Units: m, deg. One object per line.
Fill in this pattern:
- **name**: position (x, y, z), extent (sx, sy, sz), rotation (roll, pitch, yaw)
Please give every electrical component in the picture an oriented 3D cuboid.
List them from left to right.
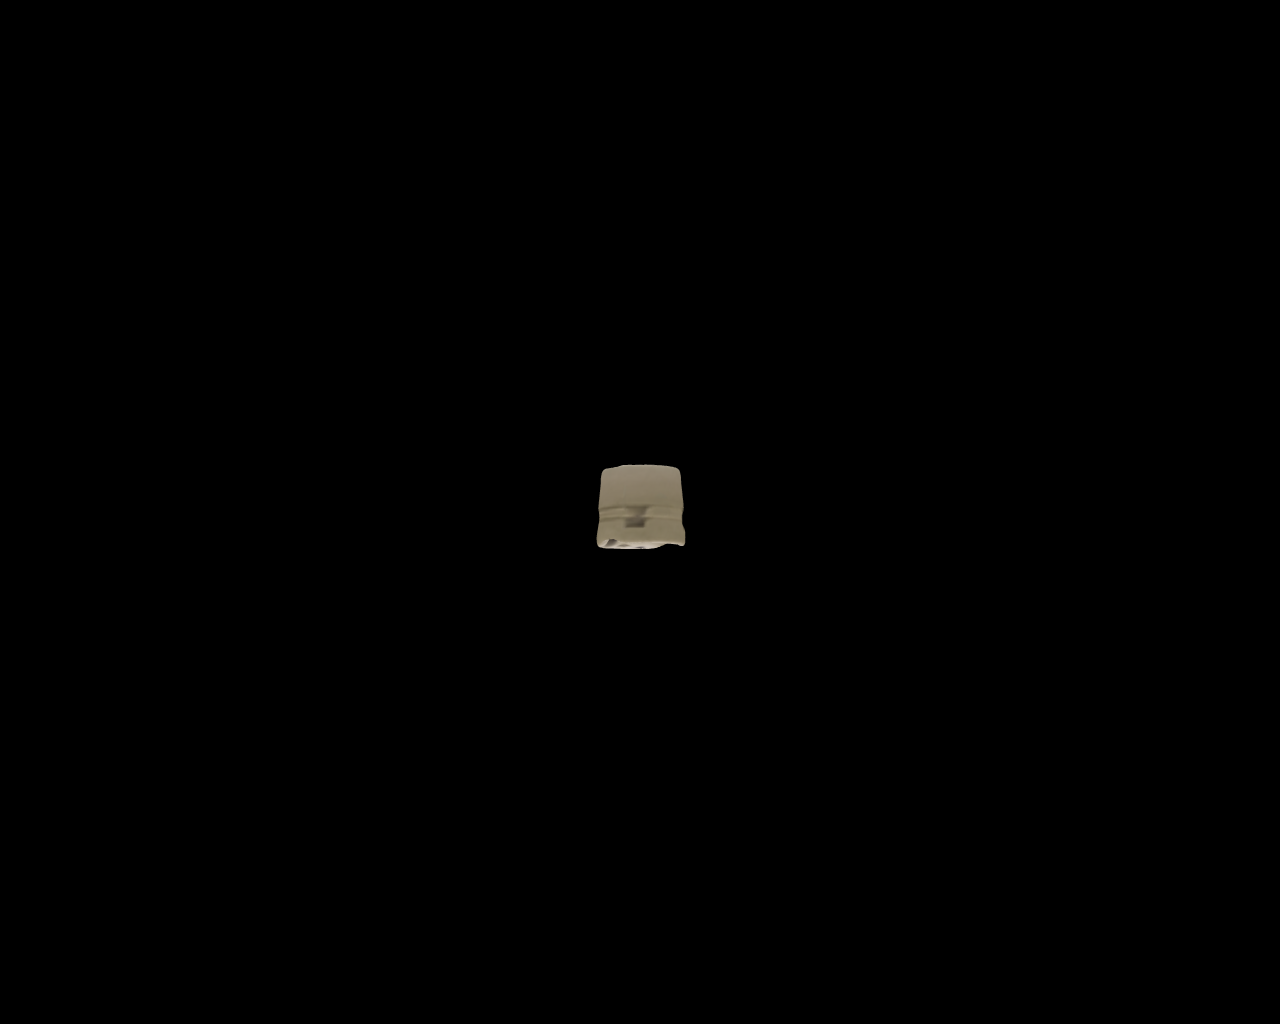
- **electrical component**: position (0.001, -0.003, 0.650), extent (0.055, 0.047, 0.055), rotation (0, -7, 0)
